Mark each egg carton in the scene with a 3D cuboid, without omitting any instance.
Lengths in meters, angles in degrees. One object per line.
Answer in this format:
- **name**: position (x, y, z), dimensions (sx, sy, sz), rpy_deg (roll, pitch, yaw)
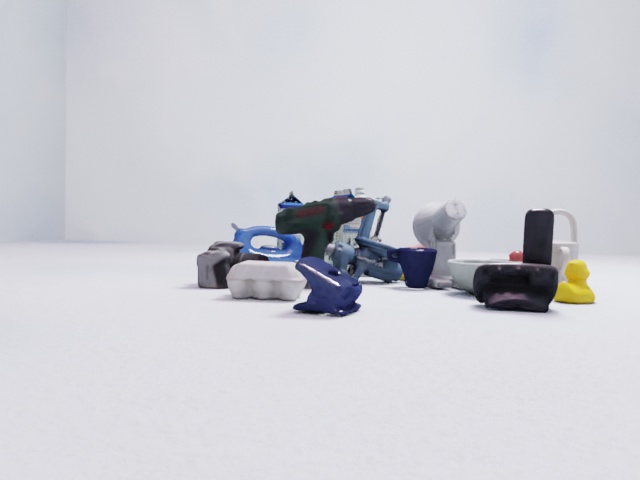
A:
- **egg carton**: position (-0.102, 0.078, 1.112), dimensions (0.150, 0.069, 0.107), rpy_deg (2, 2, 4)

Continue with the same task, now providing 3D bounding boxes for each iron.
- **iron**: position (-0.134, 0.025, 1.597), dimensions (0.259, 0.141, 0.118), rpy_deg (1, 2, -18)

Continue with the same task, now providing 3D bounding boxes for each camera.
- **camera**: position (-0.190, 0.054, 1.288), dimensions (0.136, 0.101, 0.143), rpy_deg (2, 2, 12)

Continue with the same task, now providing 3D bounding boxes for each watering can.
- **watering can**: position (0.552, 0.023, 1.353), dimensions (0.101, 0.194, 0.172), rpy_deg (1, 2, -17)

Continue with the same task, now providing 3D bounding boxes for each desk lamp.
- **desk lamp**: position (0.306, 0.006, 1.404), dimensions (0.118, 0.213, 0.203), rpy_deg (1, 2, -8)

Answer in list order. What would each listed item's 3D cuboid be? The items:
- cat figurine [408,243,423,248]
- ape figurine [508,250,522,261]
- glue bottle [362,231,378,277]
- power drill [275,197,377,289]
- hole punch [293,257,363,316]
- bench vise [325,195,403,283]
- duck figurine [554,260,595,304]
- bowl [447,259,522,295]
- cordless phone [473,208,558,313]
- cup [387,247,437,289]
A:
- **cat figurine**: position (0.285, 0.050, 1.504), dimensions (0.067, 0.118, 0.127), rpy_deg (0, 2, -29)
- **ape figurine**: position (0.484, 0.071, 1.411), dimensions (0.078, 0.092, 0.075), rpy_deg (0, 3, -41)
- **glue bottle**: position (0.131, 0.016, 1.586), dimensions (0.078, 0.173, 0.037), rpy_deg (1, 2, -3)
- **power drill**: position (0.012, 0.005, 1.301), dimensions (0.229, 0.208, 0.075), rpy_deg (1, 2, -1)
- **hole punch**: position (0.017, 0.075, 0.960), dimensions (0.100, 0.091, 0.109), rpy_deg (2, 2, 22)
- **bench vise**: position (0.116, -0.002, 1.413), dimensions (0.208, 0.220, 0.121), rpy_deg (0, 3, -37)
- **duck figurine**: position (0.517, 0.083, 1.165), dimensions (0.105, 0.086, 0.077), rpy_deg (0, 3, -39)
- **bowl**: position (0.358, 0.082, 1.237), dimensions (0.167, 0.075, 0.167), rpy_deg (1, 2, 0)
- **cordless phone**: position (0.358, 0.034, 1.046), dimensions (0.147, 0.185, 0.094), rpy_deg (2, 2, 5)
- **cup**: position (0.211, 0.065, 1.334), dimensions (0.117, 0.095, 0.092), rpy_deg (2, 2, 21)
